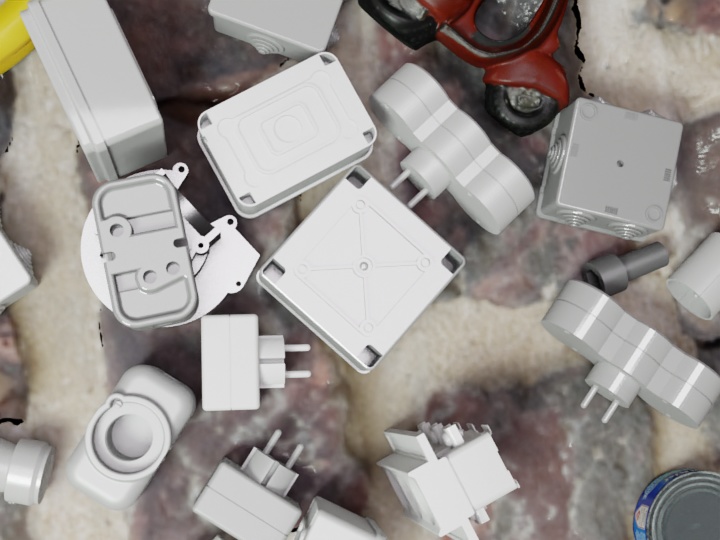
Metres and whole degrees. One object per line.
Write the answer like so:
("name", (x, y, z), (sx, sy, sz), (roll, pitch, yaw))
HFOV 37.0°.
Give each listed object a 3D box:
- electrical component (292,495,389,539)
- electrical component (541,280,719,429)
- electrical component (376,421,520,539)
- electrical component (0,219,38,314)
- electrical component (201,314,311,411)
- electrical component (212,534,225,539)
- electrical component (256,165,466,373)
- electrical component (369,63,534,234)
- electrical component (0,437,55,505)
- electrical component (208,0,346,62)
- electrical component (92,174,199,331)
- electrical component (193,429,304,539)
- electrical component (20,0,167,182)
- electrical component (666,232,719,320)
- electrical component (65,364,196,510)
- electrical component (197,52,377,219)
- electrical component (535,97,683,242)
("electrical component", (-0.028, 0.214, 0.722), (0.056, 0.108, 0.108), (26, 82, 0))
("electrical component", (0.190, 0.076, 0.786), (0.138, 0.052, 0.073), (35, 82, -2))
("electrical component", (0.058, 0.139, 0.731), (0.063, 0.121, 0.078), (-27, 88, -11))
("electrical component", (-0.284, -0.002, 0.746), (0.100, 0.048, 0.099), (-34, 89, -8))
("electrical component", (-0.073, 0.065, 0.763), (0.077, 0.047, 0.065), (-1, 84, -7))
("electrical component", (-0.114, 0.212, 0.745), (0.043, 0.043, 0.062), (44, 80, 0))
("electrical component", (0.000, 0.000, 0.772), (0.109, 0.056, 0.108), (42, 82, -1))
("electrical component", (0.055, -0.077, 0.788), (0.074, 0.052, 0.138), (-43, 90, -8))
("electrical component", (-0.243, 0.135, 0.738), (0.055, 0.045, 0.045), (13, 83, -5))
("electrical component", (-0.056, -0.206, 0.791), (0.100, 0.048, 0.099), (19, 83, -4))
("electrical component", (-0.140, -0.010, 0.707), (0.054, 0.059, 0.095), (-12, 86, -8))
("electrical component", (-0.069, 0.150, 0.754), (0.066, 0.047, 0.076), (33, 82, -2))
("electrical component", (-0.179, -0.126, 0.740), (0.056, 0.109, 0.108), (-25, 87, -11))
("electrical component", (0.274, -0.006, 0.808), (0.043, 0.043, 0.081), (45, 82, 0))
("electrical component", (-0.157, 0.114, 0.742), (0.054, 0.059, 0.095), (32, 82, -2))
("electrical component", (-0.053, -0.096, 0.776), (0.113, 0.057, 0.078), (-29, 88, -8))
("electrical component", (0.187, -0.075, 0.803), (0.100, 0.048, 0.099), (13, 83, -5))
